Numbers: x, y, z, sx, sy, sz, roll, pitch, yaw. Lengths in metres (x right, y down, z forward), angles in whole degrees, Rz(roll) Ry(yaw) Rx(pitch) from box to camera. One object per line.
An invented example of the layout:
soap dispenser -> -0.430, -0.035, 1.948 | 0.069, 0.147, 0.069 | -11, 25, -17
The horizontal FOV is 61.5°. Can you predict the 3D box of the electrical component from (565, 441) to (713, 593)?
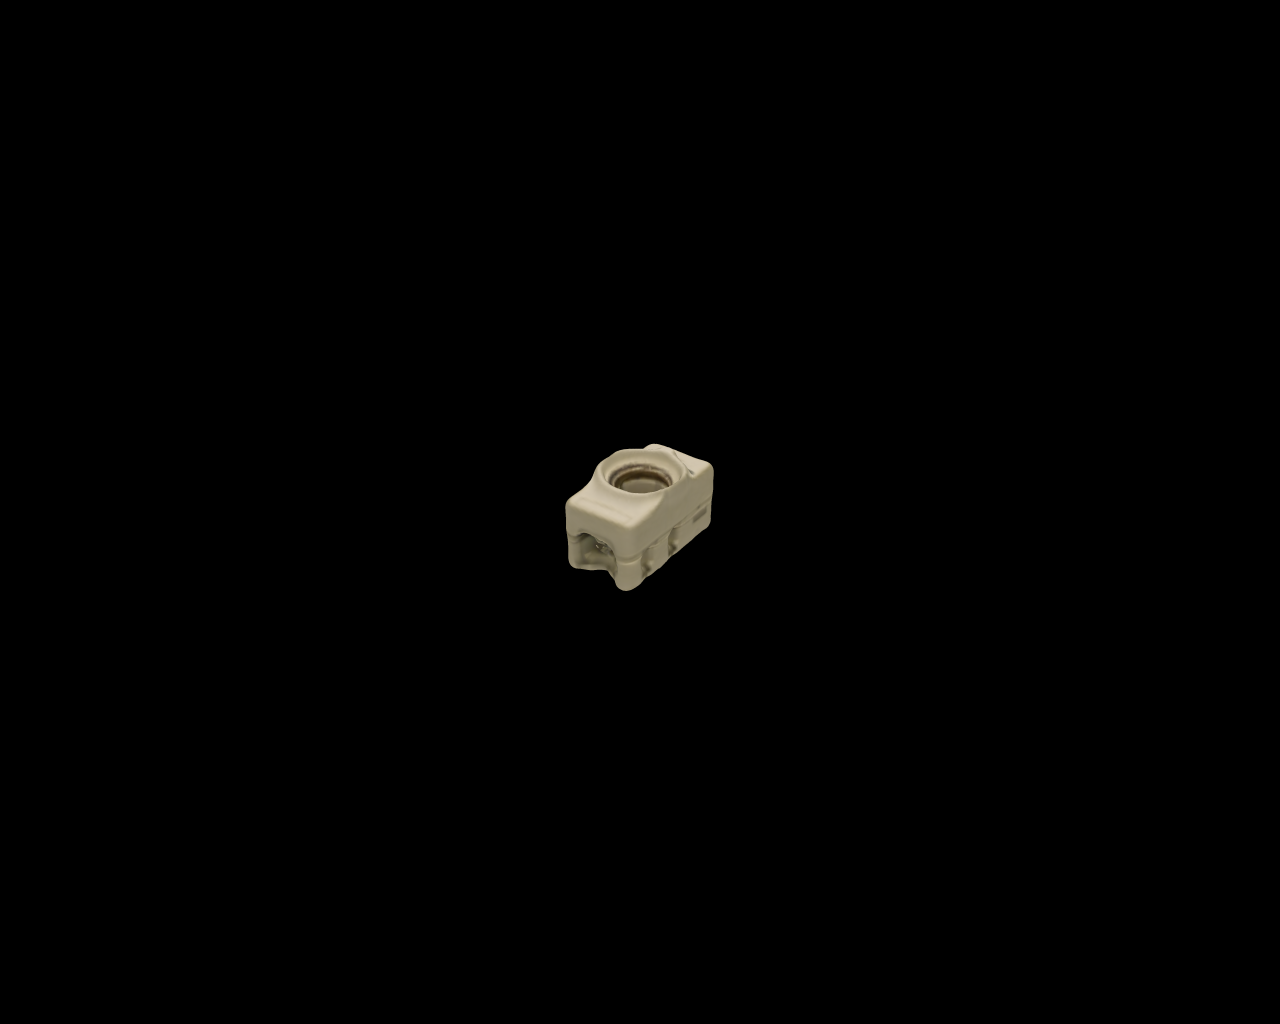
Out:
electrical component -> 0.001, -0.003, 0.650 | 0.050, 0.055, 0.090 | 22, 40, 30
